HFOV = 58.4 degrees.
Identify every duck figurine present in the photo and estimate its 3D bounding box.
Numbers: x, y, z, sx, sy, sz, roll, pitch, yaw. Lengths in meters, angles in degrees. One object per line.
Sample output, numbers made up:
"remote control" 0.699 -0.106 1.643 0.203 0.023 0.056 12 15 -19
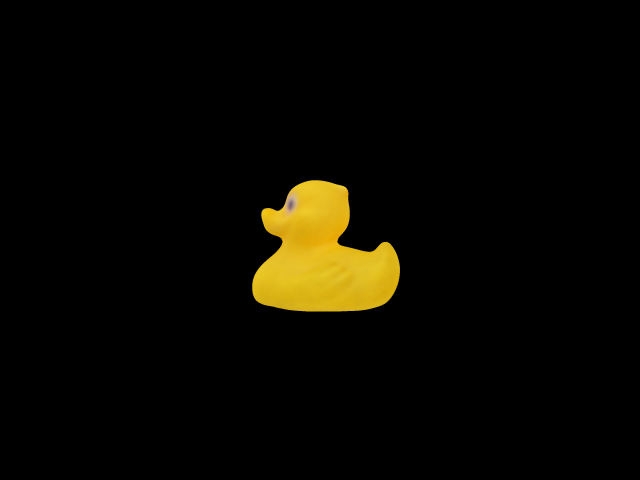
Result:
"duck figurine" 0.004 0.001 0.400 0.104 0.086 0.078 2 7 14
